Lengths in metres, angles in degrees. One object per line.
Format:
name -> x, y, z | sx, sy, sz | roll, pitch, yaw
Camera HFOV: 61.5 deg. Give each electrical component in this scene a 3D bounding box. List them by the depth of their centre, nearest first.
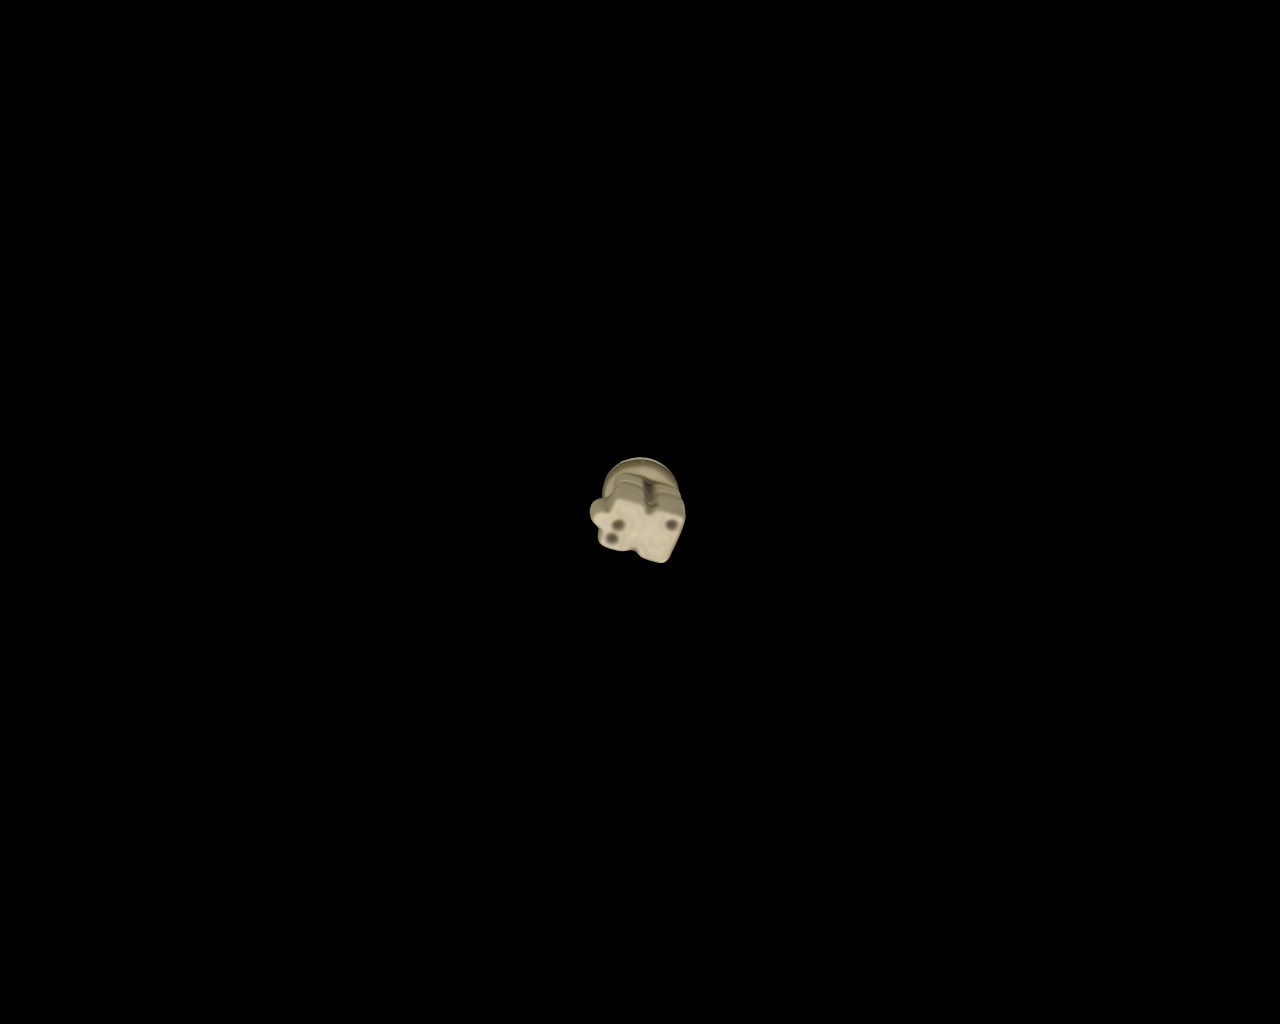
electrical component -> 0.001, -0.003, 0.650 | 0.066, 0.048, 0.055 | 18, 29, -10
